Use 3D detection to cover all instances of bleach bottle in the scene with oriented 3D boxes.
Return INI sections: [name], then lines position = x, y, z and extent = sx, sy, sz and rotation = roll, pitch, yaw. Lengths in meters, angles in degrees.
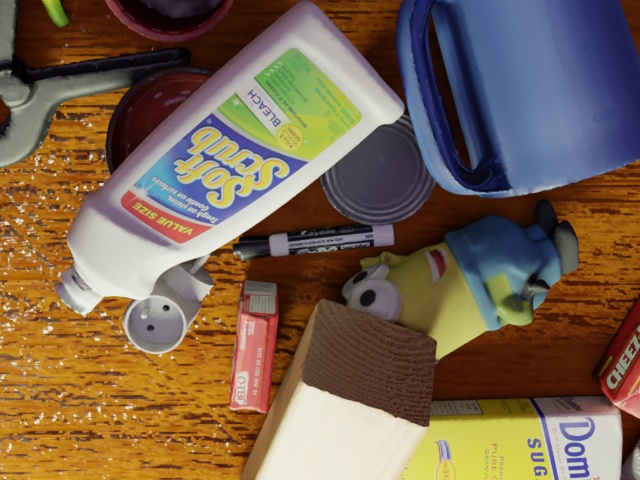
[bleach bottle]
position = -0.070, -0.039, 0.703
extent = 0.251, 0.068, 0.102
rotation = -43, 103, 5

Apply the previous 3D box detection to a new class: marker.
[marker]
position = -0.005, 0.001, 0.799
extent = 0.121, 0.020, 0.020
rotation = -6, 103, 1

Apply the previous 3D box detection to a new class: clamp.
[clamp]
position = -0.219, -0.123, 0.747
extent = 0.210, 0.036, 0.164
rotation = -35, 119, 10

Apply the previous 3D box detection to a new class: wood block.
[wood block]
position = 0.002, 0.155, 0.760
extent = 0.090, 0.090, 0.206
rotation = 20, 126, -4

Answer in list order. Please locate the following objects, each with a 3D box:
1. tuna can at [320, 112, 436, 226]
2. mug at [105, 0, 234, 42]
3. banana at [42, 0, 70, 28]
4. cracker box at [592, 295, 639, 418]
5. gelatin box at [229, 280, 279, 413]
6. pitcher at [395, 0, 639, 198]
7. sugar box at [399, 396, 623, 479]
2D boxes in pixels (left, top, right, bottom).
[tuna can]
position = 0.042, -0.055, 0.779
extent = 0.086, 0.034, 0.086
rotation = 0, 103, 0
[mug]
position = -0.089, -0.198, 0.711
extent = 0.093, 0.081, 0.117
rotation = 25, 115, -7
[banana]
position = -0.154, -0.246, 0.735
extent = 0.069, 0.037, 0.198
rotation = 29, 105, -35
[cracker box]
position = 0.342, 0.091, 0.796
extent = 0.213, 0.072, 0.164
rotation = 27, 101, -6
[gelatin box]
position = -0.049, 0.076, 0.780
extent = 0.030, 0.089, 0.073
rotation = 6, 103, -4
[pitcher]
position = 0.126, -0.153, 0.707
extent = 0.145, 0.149, 0.243
rotation = -16, 100, 21
[sugar box]
position = 0.142, 0.172, 0.826
extent = 0.176, 0.048, 0.093
rotation = -2, 102, 1
